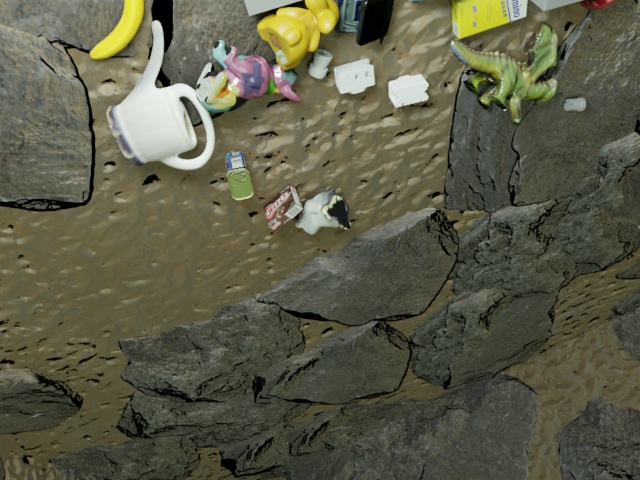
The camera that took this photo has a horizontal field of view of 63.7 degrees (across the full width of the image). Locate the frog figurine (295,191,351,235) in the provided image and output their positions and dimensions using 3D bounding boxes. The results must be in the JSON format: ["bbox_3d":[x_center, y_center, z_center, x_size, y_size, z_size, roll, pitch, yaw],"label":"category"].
[{"bbox_3d":[0.005,-0.078,1.542,0.137,0.124,0.158,12,165,-39],"label":"frog figurine"}]

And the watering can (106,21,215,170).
[{"bbox_3d":[-0.377,-0.299,1.169,0.224,0.106,0.340,-18,125,1],"label":"watering can"}]

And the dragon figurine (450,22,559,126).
[{"bbox_3d":[0.510,-0.457,1.339,0.242,0.124,0.405,-49,134,7],"label":"dragon figurine"}]
